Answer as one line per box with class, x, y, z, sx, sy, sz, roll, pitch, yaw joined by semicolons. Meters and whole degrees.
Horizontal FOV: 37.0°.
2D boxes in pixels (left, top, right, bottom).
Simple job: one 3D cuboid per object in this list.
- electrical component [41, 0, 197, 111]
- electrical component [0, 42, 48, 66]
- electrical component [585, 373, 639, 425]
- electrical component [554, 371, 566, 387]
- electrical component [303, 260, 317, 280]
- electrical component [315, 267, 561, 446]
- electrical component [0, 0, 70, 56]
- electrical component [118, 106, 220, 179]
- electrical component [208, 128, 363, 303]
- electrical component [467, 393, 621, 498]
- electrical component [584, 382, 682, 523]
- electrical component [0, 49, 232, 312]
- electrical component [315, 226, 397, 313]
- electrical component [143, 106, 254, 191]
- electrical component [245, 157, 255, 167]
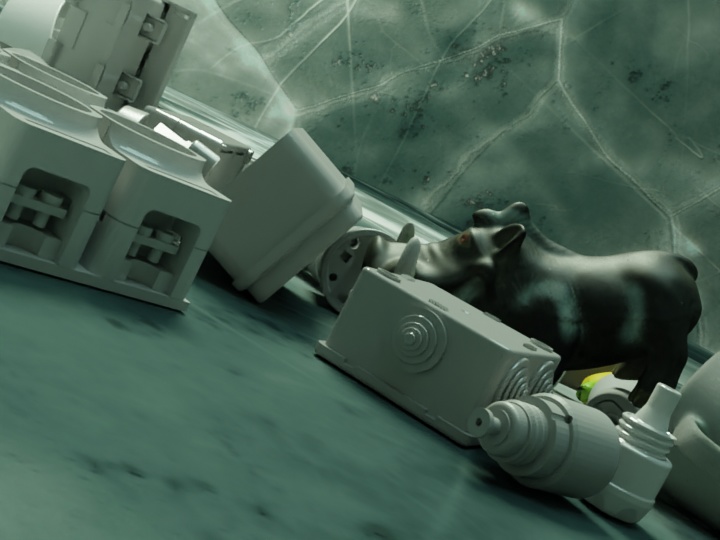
electrical component;-0.168;-0.128;0.696;0.079;0.121;0.063;28;9;17
electrical component;-0.211;-0.104;0.623;0.057;0.058;0.078;29;3;41
electrical component;0.153;0.087;0.642;0.044;0.044;0.065;29;11;18
electrical component;0.103;0.044;0.752;0.077;0.044;0.079;26;7;-5
electrical component;-0.022;-0.011;0.714;0.044;0.044;0.065;19;15;-49
electrical component;0.041;0.040;0.518;0.100;0.048;0.100;30;7;26
electrical component;-0.232;-0.155;0.788;0.064;0.099;0.099;20;7;-2
electrical component;-0.113;-0.053;0.567;0.055;0.066;0.048;37;33;-8
electrical component;-0.043;-0.032;0.592;0.057;0.078;0.113;50;5;-6
electrical component;0.075;0.071;0.449;0.078;0.040;0.040;21;8;-40
electrical component;0.124;0.080;0.481;0.035;0.061;0.035;26;7;-3
electrical component;-0.152;-0.058;0.480;0.105;0.060;0.186;20;9;-46
electrical component;0.000;0.000;0.659;0.055;0.055;0.047;25;3;-12
electrical component;-0.113;-0.061;0.652;0.061;0.061;0.096;27;6;4
electrical component;-0.074;-0.061;0.890;0.077;0.044;0.079;31;8;32
